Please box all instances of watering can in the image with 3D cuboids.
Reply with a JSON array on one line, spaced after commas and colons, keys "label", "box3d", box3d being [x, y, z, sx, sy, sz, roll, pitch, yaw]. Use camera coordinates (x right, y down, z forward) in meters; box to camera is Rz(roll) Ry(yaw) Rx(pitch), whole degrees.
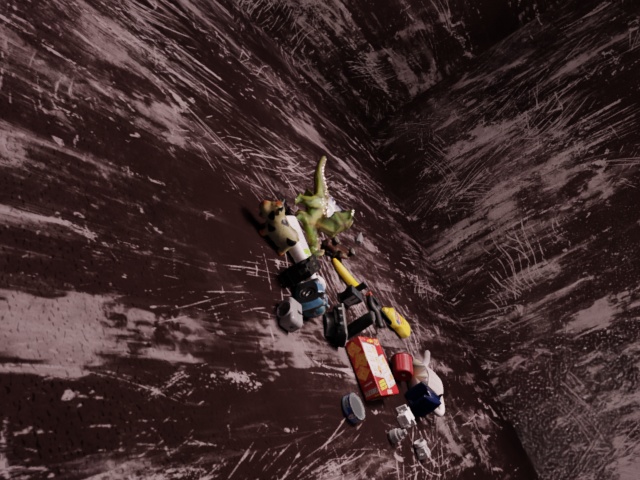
[{"label": "watering can", "box3d": [0.456, 0.591, 2.239, 0.221, 0.103, 0.356, 44, 25, -33]}]

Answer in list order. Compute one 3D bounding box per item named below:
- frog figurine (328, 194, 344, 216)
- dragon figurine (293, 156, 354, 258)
[{"label": "frog figurine", "box3d": [0.007, -0.114, 2.256, 0.162, 0.122, 0.135, -49, 121, -32]}, {"label": "dragon figurine", "box3d": [0.020, -0.112, 1.976, 0.244, 0.412, 0.121, 23, -7, 16]}]
